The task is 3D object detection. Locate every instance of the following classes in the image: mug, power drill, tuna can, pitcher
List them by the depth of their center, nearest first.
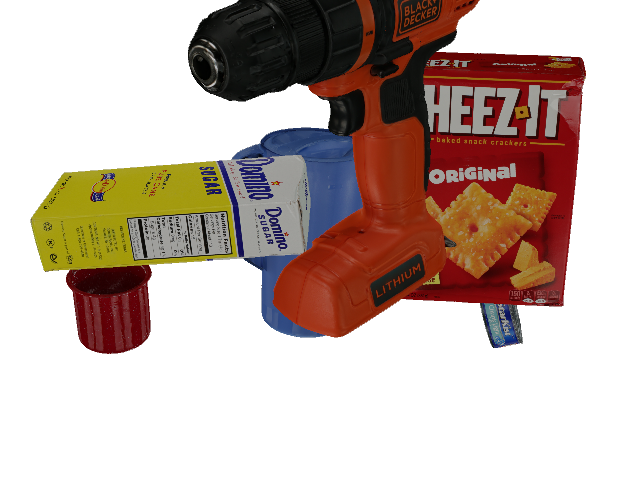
[{"bbox_3d":[0.013,-0.048,0.531,0.057,0.188,0.184,27,41,35],"label":"power drill"},{"bbox_3d":[0.198,0.075,1.182,0.034,0.086,0.086,-13,-3,13],"label":"tuna can"},{"bbox_3d":[-0.242,0.069,1.198,0.117,0.081,0.093,23,36,35],"label":"mug"},{"bbox_3d":[-0.023,-0.009,1.301,0.149,0.243,0.144,17,25,28],"label":"pitcher"}]

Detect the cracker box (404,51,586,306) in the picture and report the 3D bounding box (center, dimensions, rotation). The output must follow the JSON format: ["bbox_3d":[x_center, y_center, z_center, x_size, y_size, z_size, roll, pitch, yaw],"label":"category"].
[{"bbox_3d":[0.138,-0.051,0.932,0.164,0.214,0.072,3,23,8],"label":"cracker box"}]

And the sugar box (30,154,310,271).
[{"bbox_3d":[-0.096,-0.021,0.724,0.176,0.048,0.093,-7,24,4],"label":"sugar box"}]
